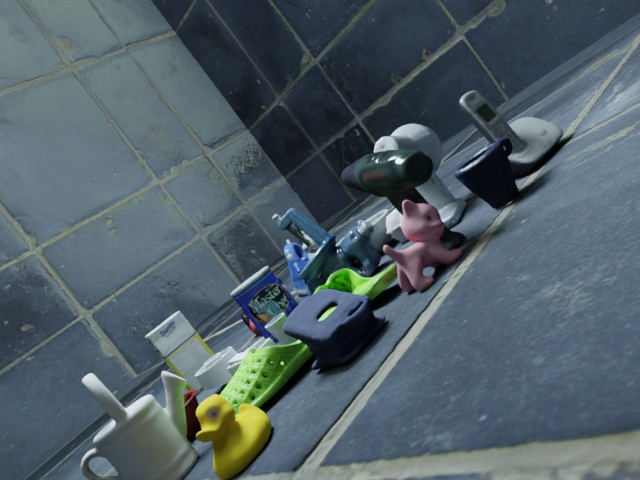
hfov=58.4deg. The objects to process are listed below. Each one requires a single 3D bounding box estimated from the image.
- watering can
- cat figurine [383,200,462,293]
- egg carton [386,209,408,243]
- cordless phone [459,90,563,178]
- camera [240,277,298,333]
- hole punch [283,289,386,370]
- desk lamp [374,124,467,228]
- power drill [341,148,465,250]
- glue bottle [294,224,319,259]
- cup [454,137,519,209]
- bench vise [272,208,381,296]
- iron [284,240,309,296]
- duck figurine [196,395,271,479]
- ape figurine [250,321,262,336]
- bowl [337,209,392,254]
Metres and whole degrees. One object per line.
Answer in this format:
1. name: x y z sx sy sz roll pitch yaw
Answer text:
1. watering can: -0.267 0.265 0.827 0.100 0.194 0.173 -32 7 46
2. cat figurine: 0.147 -0.002 0.861 0.128 0.118 0.067 -39 5 -26
3. egg carton: 0.215 -0.060 1.259 0.151 0.069 0.107 -40 6 -36
4. cordless phone: 0.352 -0.219 1.074 0.148 0.185 0.094 -40 5 -30
5. camera: -0.144 0.168 1.485 0.137 0.101 0.143 -38 5 -15
6. hole punch: 0.020 0.115 0.804 0.109 0.091 0.101 -40 6 -37
7. desk lamp: 0.199 -0.129 1.157 0.117 0.213 0.203 -34 5 28
8. power drill: 0.137 -0.060 0.959 0.076 0.208 0.229 -39 5 -21
9. glue bottle: -0.013 0.025 1.478 0.037 0.173 0.078 -34 5 28
10. cup: 0.296 -0.109 0.961 0.118 0.095 0.091 -38 5 -18
11. bench vise: 0.012 0.002 1.209 0.207 0.220 0.121 -36 5 11
12. iron: -0.056 0.066 1.594 0.118 0.141 0.258 -37 4 3
13. duck figurine: -0.113 0.228 0.705 0.077 0.086 0.105 -35 5 25
14. ape figurine: -0.145 0.183 1.391 0.078 0.092 0.076 -38 5 -16
15. bowl: 0.113 0.004 1.350 0.167 0.075 0.167 -37 4 4
